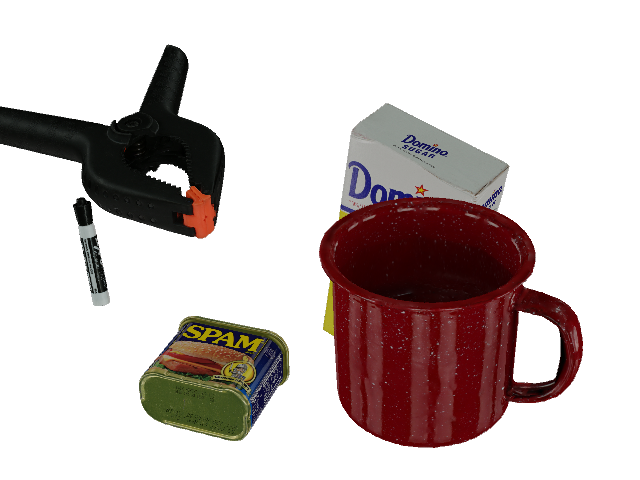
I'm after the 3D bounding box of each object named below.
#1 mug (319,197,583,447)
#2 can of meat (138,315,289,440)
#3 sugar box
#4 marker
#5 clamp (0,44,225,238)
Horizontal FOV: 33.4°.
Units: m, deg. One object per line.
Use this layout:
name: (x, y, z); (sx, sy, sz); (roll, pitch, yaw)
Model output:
mug: (0.058, 0.040, 0.476); (0.117, 0.081, 0.093); (11, 33, 21)
can of meat: (-0.088, 0.113, 0.878); (0.102, 0.057, 0.083); (10, 31, 17)
sugar box: (0.056, 0.009, 0.687); (0.093, 0.176, 0.048); (30, 48, 25)
marker: (-0.245, 0.012, 1.142); (0.020, 0.121, 0.020); (-6, 20, 2)
clamp: (-0.119, -0.071, 0.724); (0.164, 0.036, 0.210); (-29, 45, -28)
